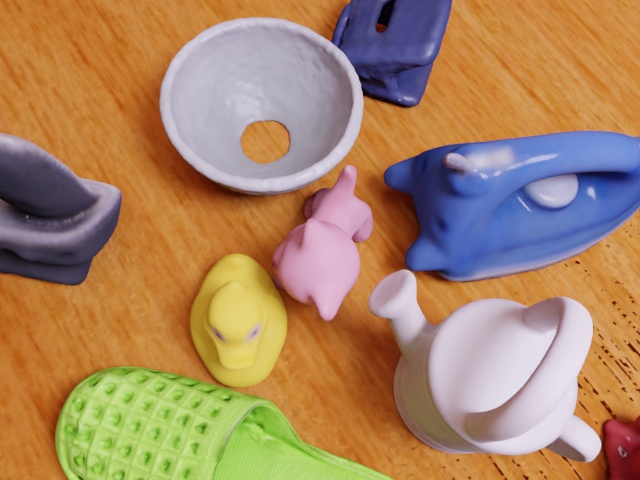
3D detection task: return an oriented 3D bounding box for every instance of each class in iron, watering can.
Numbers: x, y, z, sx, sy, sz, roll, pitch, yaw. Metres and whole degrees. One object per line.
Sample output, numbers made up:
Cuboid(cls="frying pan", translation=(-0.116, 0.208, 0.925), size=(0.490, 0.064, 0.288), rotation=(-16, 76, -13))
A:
Cuboid(cls="iron", translation=(0.191, -0.050, 0.468), size=(0.258, 0.141, 0.118), rotation=(-10, 71, -9))
Cuboid(cls="watering can", translation=(0.109, 0.088, 0.383), size=(0.173, 0.194, 0.101), rotation=(15, 70, 0))

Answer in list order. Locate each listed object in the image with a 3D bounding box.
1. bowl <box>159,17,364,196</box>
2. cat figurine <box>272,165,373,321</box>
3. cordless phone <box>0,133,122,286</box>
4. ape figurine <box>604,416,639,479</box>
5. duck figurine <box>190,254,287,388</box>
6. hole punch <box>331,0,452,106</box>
Cuboid(cls="bowl", translation=(-0.049, -0.105, 0.500), size=(0.167, 0.075, 0.167), rotation=(2, 70, -5))
Cuboid(cls="cat figurine", translation=(0.004, 0.002, 0.444), size=(0.067, 0.118, 0.128), rotation=(20, 70, 2))
Cuboid(cls="cordless phone", translation=(-0.232, -0.040, 0.401), size=(0.147, 0.185, 0.094), rotation=(6, 70, -3))
Cuboid(cls="ape figurine", translation=(0.256, 0.170, 0.422), size=(0.078, 0.092, 0.076), rotation=(-41, 78, -17))
Cuboid(cls="duck figurine", translation=(-0.063, 0.056, 0.436), size=(0.077, 0.086, 0.104), rotation=(-3, 71, -6))
Cuboid(cls="hole punch", translation=(0.065, -0.193, 0.534), size=(0.101, 0.091, 0.109), rotation=(16, 70, 1))
